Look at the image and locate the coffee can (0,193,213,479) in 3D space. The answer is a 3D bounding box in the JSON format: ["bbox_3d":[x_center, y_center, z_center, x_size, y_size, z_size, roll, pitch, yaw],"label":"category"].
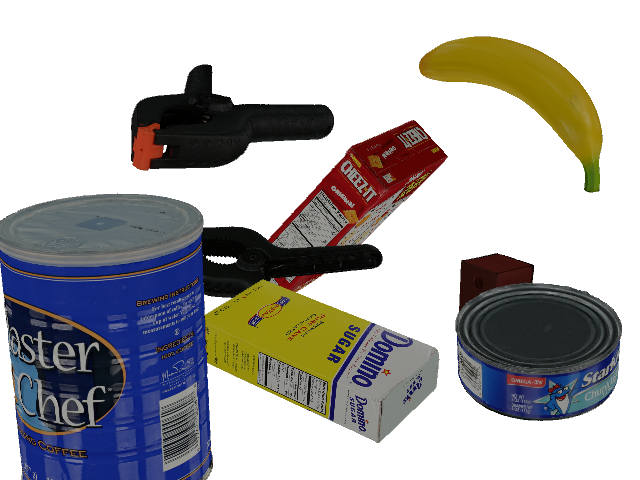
[{"bbox_3d":[-0.109,0.056,0.554,0.103,0.140,0.103,-1,18,0],"label":"coffee can"}]

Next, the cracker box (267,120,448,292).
[{"bbox_3d":[0.030,-0.038,1.261,0.214,0.072,0.163,-47,-9,34],"label":"cracker box"}]

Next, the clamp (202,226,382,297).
[{"bbox_3d":[-0.064,0.036,1.029,0.210,0.036,0.164,14,39,18],"label":"clamp"}]

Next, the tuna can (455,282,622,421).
[{"bbox_3d":[0.115,0.058,0.567,0.086,0.034,0.086,-4,27,2],"label":"tuna can"}]

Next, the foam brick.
[{"bbox_3d":[0.171,0.058,1.046,0.051,0.078,0.053,-11,19,-34],"label":"foam brick"}]

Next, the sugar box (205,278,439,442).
[{"bbox_3d":[-0.003,0.091,0.851,0.176,0.048,0.093,17,30,29],"label":"sugar box"}]

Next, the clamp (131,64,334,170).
[{"bbox_3d":[-0.082,-0.087,0.739,0.120,0.039,0.171,20,23,30],"label":"clamp"}]

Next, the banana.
[{"bbox_3d":[0.147,-0.115,0.811,0.037,0.070,0.198,2,32,-44],"label":"banana"}]
